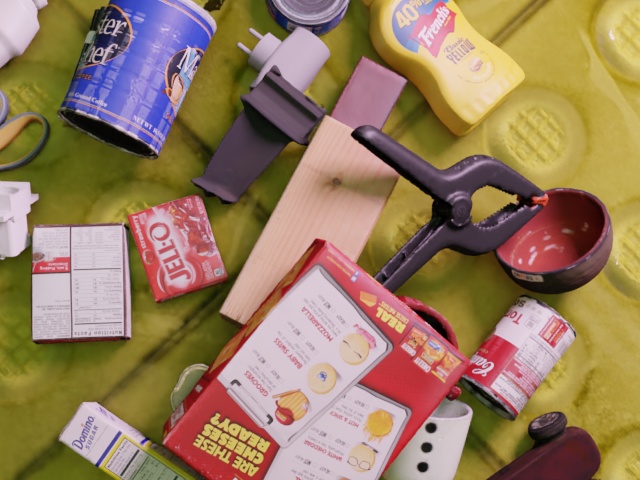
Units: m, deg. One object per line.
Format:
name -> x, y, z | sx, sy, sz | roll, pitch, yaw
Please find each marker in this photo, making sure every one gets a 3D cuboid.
marker -> -0.229, -0.173, 1.047 | 0.020, 0.020, 0.121 | 17, 81, -2

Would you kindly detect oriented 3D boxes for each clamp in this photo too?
clamp -> 0.115, -0.019, 0.979 | 0.209, 0.036, 0.164 | 0, 102, -27

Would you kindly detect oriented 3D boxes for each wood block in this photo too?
wood block -> -0.006, 0.001, 1.004 | 0.091, 0.090, 0.206 | 28, 81, 1

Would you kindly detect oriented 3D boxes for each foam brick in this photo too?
foam brick -> 0.043, -0.129, 1.045 | 0.051, 0.053, 0.078 | 28, 79, 0

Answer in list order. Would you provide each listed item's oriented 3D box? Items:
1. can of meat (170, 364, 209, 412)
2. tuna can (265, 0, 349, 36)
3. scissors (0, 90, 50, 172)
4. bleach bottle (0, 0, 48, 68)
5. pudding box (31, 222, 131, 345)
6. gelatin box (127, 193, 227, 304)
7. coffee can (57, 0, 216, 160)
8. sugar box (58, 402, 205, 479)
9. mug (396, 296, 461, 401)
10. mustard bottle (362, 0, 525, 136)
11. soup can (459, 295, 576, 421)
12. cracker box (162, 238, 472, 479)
can of meat -> -0.087, 0.153, 0.979 | 0.102, 0.084, 0.057 | 25, 81, 0
tuna can -> -0.012, -0.249, 1.067 | 0.086, 0.034, 0.086 | 1, 82, -5
scissors -> -0.356, -0.072, 1.025 | 0.201, 0.016, 0.096 | -34, 84, -8
bleach bottle -> -0.371, -0.179, 1.017 | 0.250, 0.068, 0.102 | -38, 85, -11
pudding box -> -0.225, 0.041, 1.008 | 0.090, 0.039, 0.113 | -1, 83, -5
gelatin box -> -0.136, 0.008, 1.022 | 0.073, 0.030, 0.089 | -18, 84, -7
coffee can -> -0.172, -0.161, 1.007 | 0.103, 0.103, 0.140 | 23, 81, -1
sugar box -> -0.148, 0.211, 0.962 | 0.176, 0.093, 0.048 | 31, 80, 1
mug -> 0.086, 0.105, 0.993 | 0.117, 0.081, 0.093 | 40, 94, -5
mustard bottle -> 0.106, -0.199, 1.055 | 0.191, 0.058, 0.096 | 46, 66, 4
soup can -> 0.187, 0.111, 1.013 | 0.068, 0.068, 0.102 | 39, 81, 2
cracker box -> -0.005, 0.130, 0.903 | 0.164, 0.072, 0.213 | 40, 87, -8
